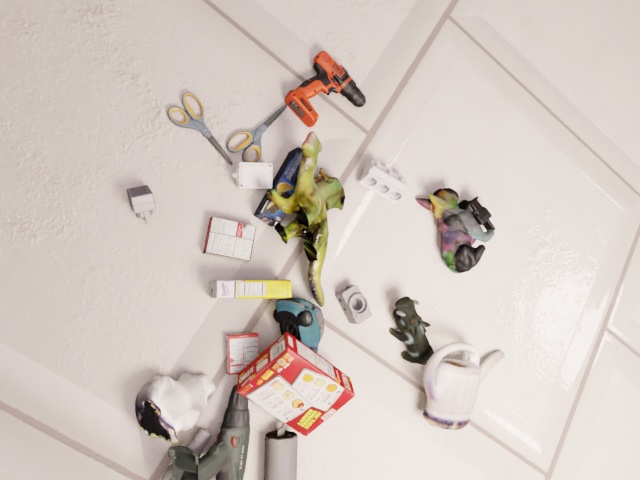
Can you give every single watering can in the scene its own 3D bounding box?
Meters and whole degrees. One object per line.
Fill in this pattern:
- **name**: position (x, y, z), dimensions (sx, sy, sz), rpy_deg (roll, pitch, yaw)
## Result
- **watering can**: position (0.382, 0.384, 1.366), dimensions (0.346, 0.104, 0.224), rpy_deg (14, 89, -40)

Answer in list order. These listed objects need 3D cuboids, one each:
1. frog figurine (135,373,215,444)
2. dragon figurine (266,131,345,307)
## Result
- **frog figurine**: position (-0.312, 0.343, 1.112), dimensions (0.137, 0.121, 0.162), rpy_deg (47, 33, -2)
- **dragon figurine**: position (0.004, -0.064, 1.263), dimensions (0.247, 0.122, 0.402), rpy_deg (-43, 128, -42)
